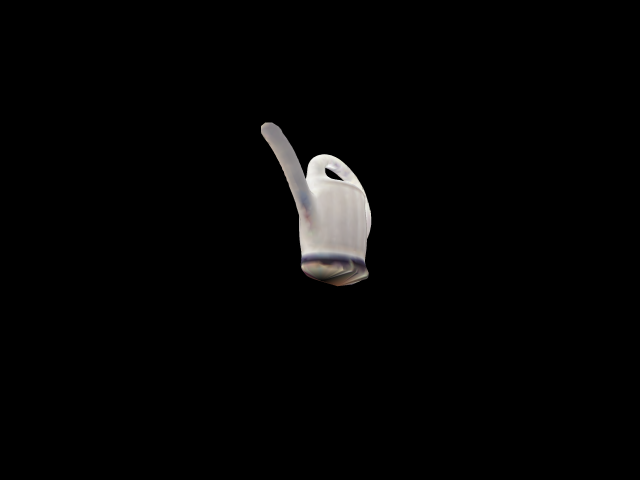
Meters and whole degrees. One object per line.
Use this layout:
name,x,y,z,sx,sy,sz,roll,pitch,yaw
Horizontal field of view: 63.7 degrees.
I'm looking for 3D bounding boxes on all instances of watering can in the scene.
watering can,0.003,-0.043,0.850,0.103,0.227,0.345,-9,-17,29
